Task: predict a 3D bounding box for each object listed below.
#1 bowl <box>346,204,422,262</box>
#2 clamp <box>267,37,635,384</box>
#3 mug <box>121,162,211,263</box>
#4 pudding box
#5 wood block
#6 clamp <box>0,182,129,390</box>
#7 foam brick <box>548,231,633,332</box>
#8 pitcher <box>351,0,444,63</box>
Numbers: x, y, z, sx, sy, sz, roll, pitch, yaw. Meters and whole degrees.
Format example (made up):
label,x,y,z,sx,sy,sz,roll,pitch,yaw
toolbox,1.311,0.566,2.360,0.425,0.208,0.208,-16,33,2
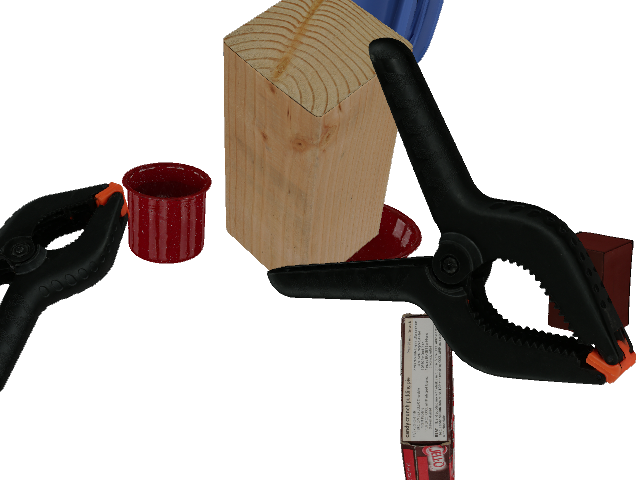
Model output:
label,x,y,z,sx,sy,sz,roll,pitch,yaw
bowl,0.013,0.009,1.013,0.162,0.055,0.162,5,24,-3
clamp,0.075,-0.001,0.564,0.210,0.165,0.036,29,26,25
mug,-0.167,-0.034,1.148,0.093,0.081,0.117,-4,29,-17
pudding box,0.077,0.122,0.765,0.039,0.113,0.090,-2,-42,6
wood block,-0.008,-0.066,0.757,0.090,0.090,0.206,-38,-24,-26
clamp,-0.199,0.017,0.682,0.120,0.039,0.171,29,54,17
foam brick,0.230,0.037,0.912,0.053,0.078,0.051,12,21,42
pitcher,0.037,-0.211,1.026,0.145,0.243,0.149,11,19,0
